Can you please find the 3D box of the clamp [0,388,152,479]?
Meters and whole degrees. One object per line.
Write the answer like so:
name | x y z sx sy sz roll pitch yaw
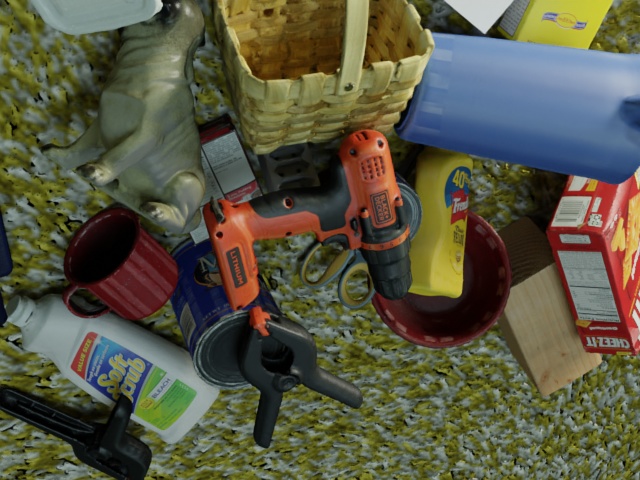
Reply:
clamp | -0.239 0.222 1.191 0.165 0.036 0.210 -4 142 28

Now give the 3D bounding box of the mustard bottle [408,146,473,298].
mustard bottle | 0.128 -0.037 1.137 0.096 0.058 0.191 16 79 -62

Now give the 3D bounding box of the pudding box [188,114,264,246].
pudding box | -0.110 -0.059 1.077 0.090 0.039 0.113 -24 127 -2

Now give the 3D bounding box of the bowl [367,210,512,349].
bowl | 0.133 0.041 1.210 0.162 0.055 0.162 0 88 2

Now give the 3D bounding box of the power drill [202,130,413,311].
power drill | -0.007 0.001 1.012 0.187 0.057 0.184 -19 120 -8

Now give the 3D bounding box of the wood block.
wood block | 0.263 0.084 1.303 0.090 0.091 0.206 -31 130 0

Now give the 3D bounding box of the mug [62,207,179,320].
mug | -0.205 0.036 1.072 0.117 0.093 0.081 -42 134 -1

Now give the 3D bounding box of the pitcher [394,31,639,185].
pitcher | 0.197 -0.136 1.072 0.242 0.145 0.149 8 137 -11

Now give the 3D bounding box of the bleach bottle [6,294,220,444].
bleach bottle | -0.231 0.130 1.150 0.250 0.068 0.103 33 107 -34

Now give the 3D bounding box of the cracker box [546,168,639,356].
cracker box | 0.337 0.005 1.232 0.072 0.164 0.213 3 138 32

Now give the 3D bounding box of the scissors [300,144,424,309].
scissors | 0.066 -0.005 1.173 0.202 0.016 0.096 -41 85 10

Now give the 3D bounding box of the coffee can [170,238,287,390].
coffee can | -0.099 0.072 1.110 0.102 0.140 0.103 -11 127 -16

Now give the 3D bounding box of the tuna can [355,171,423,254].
tuna can | 0.059 -0.027 1.071 0.086 0.034 0.086 -8 118 -16

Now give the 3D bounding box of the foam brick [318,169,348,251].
foam brick | 0.030 -0.037 1.126 0.051 0.078 0.053 -25 130 -7

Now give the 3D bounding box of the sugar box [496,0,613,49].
sugar box | 0.259 -0.272 1.072 0.093 0.048 0.176 9 121 -27

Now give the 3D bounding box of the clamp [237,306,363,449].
clamp | -0.024 0.132 1.066 0.120 0.039 0.171 -20 129 -10
